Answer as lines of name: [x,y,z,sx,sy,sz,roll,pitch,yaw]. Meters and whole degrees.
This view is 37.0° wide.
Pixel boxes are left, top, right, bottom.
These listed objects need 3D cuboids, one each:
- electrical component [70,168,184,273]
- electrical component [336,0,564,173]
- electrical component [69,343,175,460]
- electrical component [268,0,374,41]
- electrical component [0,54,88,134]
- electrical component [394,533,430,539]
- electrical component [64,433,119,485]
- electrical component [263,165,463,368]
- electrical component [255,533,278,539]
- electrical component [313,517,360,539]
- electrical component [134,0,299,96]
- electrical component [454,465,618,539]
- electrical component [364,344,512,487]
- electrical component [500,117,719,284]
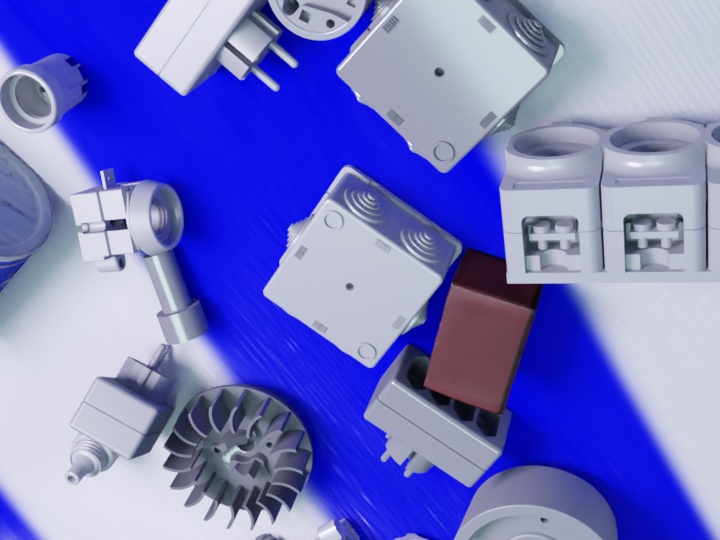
electrical component: [-0.147,-0.032,0.685,0.055,0.048,0.066,-4,103,21]
electrical component: [0.047,-0.113,0.582,0.100,0.048,0.100,42,120,-7]
electrical component: [-0.152,0.084,0.738,0.047,0.083,0.075,29,83,1]
electrical component: [-0.017,-0.157,0.580,0.055,0.047,0.055,7,118,13]
electrical component: [-0.193,-0.110,0.659,0.040,0.046,0.040,7,118,13]
electrical component: [0.035,0.220,0.769,0.035,0.035,0.061,12,122,11]
electrical component: [-0.193,0.132,0.777,0.035,0.061,0.035,7,118,14]
electrical component: [0.000,0.000,0.656,0.100,0.048,0.099,35,122,-3]
electrical component: [-0.071,0.271,0.785,0.056,0.108,0.108,-30,105,31]
electrical component: [-0.024,0.217,0.777,0.055,0.048,0.066,-30,105,16]
electrical component: [-0.070,-0.133,0.608,0.076,0.047,0.083,40,121,-6]
electrical component: [0.118,0.179,0.706,0.108,0.060,0.108,7,118,13]
electrical component: [0.041,0.106,0.699,0.083,0.047,0.075,34,121,-2]
electrical component: [0.155,-0.041,0.563,0.150,0.089,0.061,-1,116,17]
